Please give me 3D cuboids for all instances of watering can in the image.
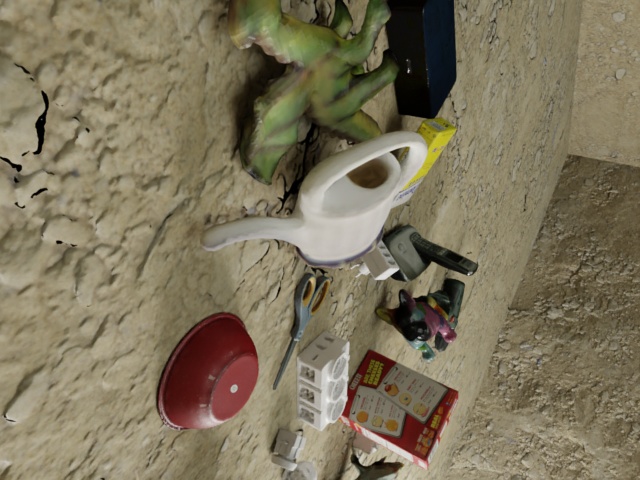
[{"bbox_3d":[0.002,-0.036,0.707,0.351,0.105,0.219,-28,155,-20],"label":"watering can"}]

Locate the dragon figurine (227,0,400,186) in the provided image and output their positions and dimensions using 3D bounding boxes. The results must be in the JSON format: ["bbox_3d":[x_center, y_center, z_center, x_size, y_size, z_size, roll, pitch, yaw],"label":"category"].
[{"bbox_3d":[-0.013,-0.171,0.667,0.245,0.124,0.401,-42,145,-15],"label":"dragon figurine"}]
